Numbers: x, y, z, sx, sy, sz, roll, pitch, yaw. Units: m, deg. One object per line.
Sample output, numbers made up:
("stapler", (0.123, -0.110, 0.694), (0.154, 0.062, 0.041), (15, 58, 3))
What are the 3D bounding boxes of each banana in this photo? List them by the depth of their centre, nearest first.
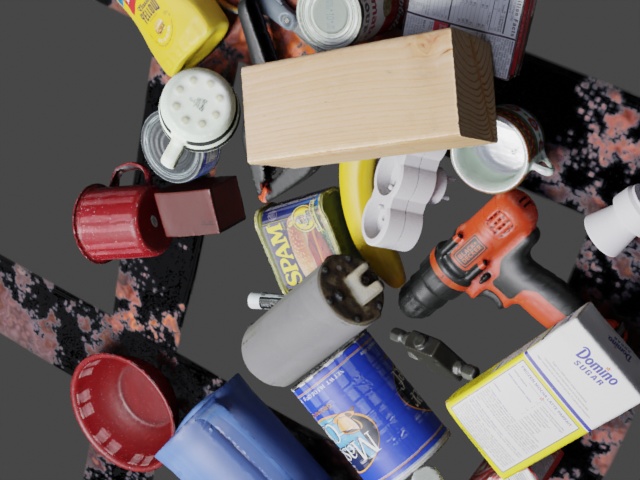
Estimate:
("banana", (0.052, -0.045, 1.061), (0.070, 0.037, 0.198), (11, 114, 27))

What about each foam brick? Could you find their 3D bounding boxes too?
("foam brick", (-0.130, -0.036, 1.165), (0.078, 0.051, 0.053), (-2, 108, 32))

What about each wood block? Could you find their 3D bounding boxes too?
("wood block", (0.042, -0.120, 0.942), (0.206, 0.090, 0.091), (-5, 88, 30))

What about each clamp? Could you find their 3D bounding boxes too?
("clamp", (-0.037, -0.134, 1.072), (0.165, 0.036, 0.210), (35, 128, 12))

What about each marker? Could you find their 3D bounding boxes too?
("marker", (-0.024, 0.069, 1.163), (0.121, 0.020, 0.020), (1, 110, 30))

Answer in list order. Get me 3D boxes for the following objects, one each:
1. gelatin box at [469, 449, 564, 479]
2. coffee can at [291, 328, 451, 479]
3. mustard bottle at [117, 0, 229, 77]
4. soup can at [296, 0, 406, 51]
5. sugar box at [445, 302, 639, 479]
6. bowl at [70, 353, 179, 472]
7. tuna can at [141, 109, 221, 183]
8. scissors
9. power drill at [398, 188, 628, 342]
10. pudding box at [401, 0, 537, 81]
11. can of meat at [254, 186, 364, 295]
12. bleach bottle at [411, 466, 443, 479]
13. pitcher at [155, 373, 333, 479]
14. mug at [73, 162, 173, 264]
("gelatin box", (0.191, 0.233, 1.068), (0.089, 0.073, 0.030), (-31, 91, 36))
("coffee can", (0.053, 0.178, 1.111), (0.140, 0.102, 0.103), (51, 126, 4))
("mustard bottle", (-0.176, -0.269, 1.092), (0.191, 0.058, 0.096), (55, 140, 1))
("soup can", (0.031, -0.212, 0.966), (0.069, 0.102, 0.068), (11, 114, 26))
("sugar box", (0.205, 0.140, 0.970), (0.093, 0.048, 0.176), (52, 127, 4))
("bowl", (-0.229, 0.203, 1.317), (0.162, 0.055, 0.162), (12, 115, 27))
("tuna can", (-0.152, -0.106, 1.160), (0.086, 0.033, 0.086), (12, 115, 27))
("scissors", (-0.031, -0.237, 1.045), (0.202, 0.016, 0.096), (29, 123, 17))
("power drill", (0.182, 0.067, 1.017), (0.188, 0.057, 0.185), (47, 129, 5))
("pudding box", (0.132, -0.201, 0.950), (0.114, 0.039, 0.090), (20, 118, 21))
("can of meat", (-0.007, 0.001, 1.104), (0.084, 0.057, 0.102), (-15, 102, 31))
("bleach bottle", (0.134, 0.328, 1.098), (0.103, 0.068, 0.251), (14, 135, 32))
("pitcher", (-0.058, 0.275, 1.197), (0.243, 0.149, 0.145), (44, 114, 4))
("mug", (-0.216, -0.032, 1.204), (0.082, 0.093, 0.117), (-3, 71, 26))
